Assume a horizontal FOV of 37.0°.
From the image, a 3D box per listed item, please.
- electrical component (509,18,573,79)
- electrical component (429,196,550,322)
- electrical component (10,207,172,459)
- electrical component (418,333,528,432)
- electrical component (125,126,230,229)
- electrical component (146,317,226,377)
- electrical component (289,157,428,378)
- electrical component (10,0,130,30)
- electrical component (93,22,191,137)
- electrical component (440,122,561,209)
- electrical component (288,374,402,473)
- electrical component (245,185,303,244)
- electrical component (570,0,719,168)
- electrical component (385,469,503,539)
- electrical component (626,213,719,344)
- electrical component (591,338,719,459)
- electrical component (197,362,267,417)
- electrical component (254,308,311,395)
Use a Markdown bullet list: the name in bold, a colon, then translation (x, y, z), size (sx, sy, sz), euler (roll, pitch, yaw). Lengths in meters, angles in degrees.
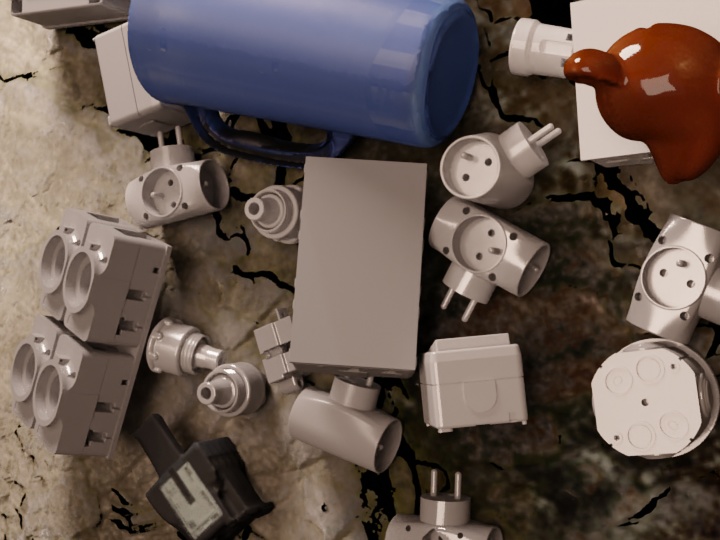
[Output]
- **electrical component**: translation (0.133, -0.155, 0.760), size (0.046, 0.040, 0.040), euler (13, 94, 21)
- **electrical component**: translation (0.085, -0.002, 0.775), size (0.077, 0.044, 0.079), euler (31, 102, 25)
- **electrical component**: translation (-0.233, 0.051, 0.905), size (0.105, 0.060, 0.186), euler (25, 100, 50)
- **electrical component**: translation (0.076, 0.078, 0.754), size (0.062, 0.096, 0.061), euler (-5, 85, -3)
- **electrical component**: translation (-0.156, -0.081, 0.901), size (0.077, 0.044, 0.079), euler (-12, 82, 26)
- **electrical component**: translation (-0.142, 0.068, 0.889), size (0.062, 0.048, 0.048), euler (13, 94, 20)
- **electrical component**: translation (0.000, 0.000, 0.786), size (0.089, 0.061, 0.150), euler (4, 78, 2)
- **electrical component**: translation (-0.249, -0.274, 0.948), size (0.109, 0.056, 0.108), euler (1, 88, 27)
- **electrical component**: translation (-0.177, -0.169, 0.904), size (0.061, 0.062, 0.096), euler (-16, 81, 24)
- **electrical component**: translation (0.104, -0.077, 0.750), size (0.079, 0.077, 0.043), euler (-34, 74, 21)
- **electrical component**: translation (-0.007, 0.104, 0.819), size (0.077, 0.043, 0.079), euler (18, 96, 26)
- **electrical component**: translation (-0.067, -0.045, 0.844), size (0.048, 0.062, 0.048), euler (-1, 88, 27)
- **electrical component**: translation (0.238, -0.130, 0.693), size (0.186, 0.060, 0.105), euler (-5, 86, 27)
- **electrical component**: translation (0.062, 0.185, 0.781), size (0.077, 0.043, 0.079), euler (1, 88, 27)
- **electrical component**: translation (0.226, 0.012, 0.703), size (0.079, 0.044, 0.077), euler (25, 99, 26)
- **electrical component**: translation (0.195, 0.086, 0.713), size (0.080, 0.051, 0.080), euler (-1, 88, 27)
- **electrical component**: translation (-0.105, 0.096, 0.859), size (0.043, 0.062, 0.043), euler (-1, 88, 27)
- **electrical component**: translation (-0.045, 0.058, 0.840), size (0.055, 0.048, 0.066), euler (-24, 78, 32)
